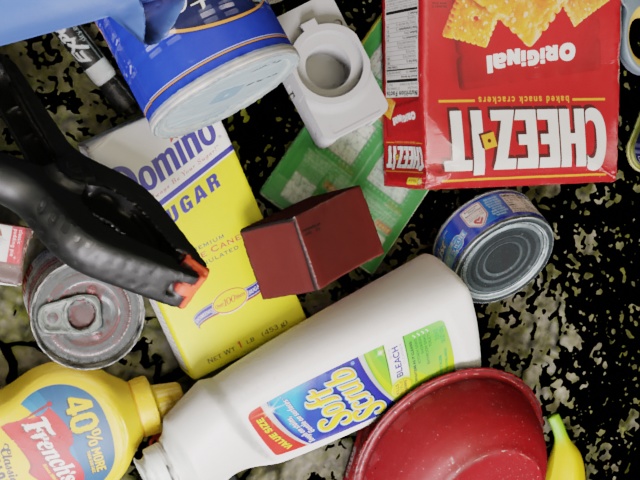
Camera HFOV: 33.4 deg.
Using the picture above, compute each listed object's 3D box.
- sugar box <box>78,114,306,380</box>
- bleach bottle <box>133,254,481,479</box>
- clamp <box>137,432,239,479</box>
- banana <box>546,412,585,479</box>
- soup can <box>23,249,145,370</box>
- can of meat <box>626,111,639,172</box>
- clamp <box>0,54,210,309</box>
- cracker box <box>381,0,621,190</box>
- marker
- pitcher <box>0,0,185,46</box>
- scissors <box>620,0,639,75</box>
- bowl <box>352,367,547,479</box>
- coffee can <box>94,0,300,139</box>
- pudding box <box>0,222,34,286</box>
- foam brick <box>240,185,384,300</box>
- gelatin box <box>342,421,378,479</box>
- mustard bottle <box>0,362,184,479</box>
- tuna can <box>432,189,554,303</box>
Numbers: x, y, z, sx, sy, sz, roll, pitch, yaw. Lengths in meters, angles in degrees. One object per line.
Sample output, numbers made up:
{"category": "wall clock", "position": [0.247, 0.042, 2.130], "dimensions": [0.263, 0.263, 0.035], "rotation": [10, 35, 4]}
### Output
{"category": "sugar box", "position": [-0.086, -0.004, 0.732], "dimensions": [0.093, 0.048, 0.176], "rotation": [-27, 106, -16]}
{"category": "bleach bottle", "position": [-0.008, 0.106, 0.739], "dimensions": [0.250, 0.068, 0.102], "rotation": [-27, 131, -17]}
{"category": "clamp", "position": [-0.093, 0.217, 0.759], "dimensions": [0.120, 0.039, 0.171], "rotation": [-32, 102, -19]}
{"category": "banana", "position": [0.155, 0.235, 0.847], "dimensions": [0.069, 0.037, 0.197], "rotation": [35, 82, 2]}
{"category": "soup can", "position": [-0.154, 0.039, 0.684], "dimensions": [0.068, 0.102, 0.068], "rotation": [-2, 97, -18]}
{"category": "can of meat", "position": [0.297, -0.095, 0.828], "dimensions": [0.057, 0.084, 0.102], "rotation": [22, 89, -20]}
{"category": "clamp", "position": [-0.160, -0.029, 0.620], "dimensions": [0.210, 0.164, 0.036], "rotation": [40, 116, 4]}
{"category": "cracker box", "position": [0.131, -0.145, 0.760], "dimensions": [0.164, 0.072, 0.214], "rotation": [-4, 97, -22]}
{"category": "marker", "position": [-0.161, -0.132, 0.707], "dimensions": [0.020, 0.020, 0.121], "rotation": [-40, 107, -10]}
{"category": "pitcher", "position": [-0.185, -0.176, 0.574], "dimensions": [0.144, 0.243, 0.149], "rotation": [39, 52, -45]}
{"category": "scissors", "position": [0.242, -0.216, 0.833], "dimensions": [0.096, 0.016, 0.202], "rotation": [11, 93, -21]}
{"category": "bowl", "position": [0.105, 0.174, 0.763], "dimensions": [0.161, 0.055, 0.162], "rotation": [-10, 118, -20]}
{"category": "coffee can", "position": [-0.090, -0.148, 0.659], "dimensions": [0.102, 0.103, 0.140], "rotation": [-28, 86, -14]}
{"category": "pudding box", "position": [-0.227, 0.003, 0.651], "dimensions": [0.090, 0.114, 0.039], "rotation": [10, 87, -20]}
{"category": "foam brick", "position": [-0.005, 0.001, 0.721], "dimensions": [0.078, 0.051, 0.053], "rotation": [-26, 100, -48]}
{"category": "gelatin box", "position": [0.069, 0.162, 0.811], "dimensions": [0.089, 0.030, 0.073], "rotation": [17, 92, -20]}
{"category": "mustard bottle", "position": [-0.183, 0.133, 0.709], "dimensions": [0.191, 0.058, 0.096], "rotation": [-17, 103, -16]}
{"category": "tuna can", "position": [0.129, 0.006, 0.789], "dimensions": [0.086, 0.034, 0.086], "rotation": [-15, 135, -16]}
